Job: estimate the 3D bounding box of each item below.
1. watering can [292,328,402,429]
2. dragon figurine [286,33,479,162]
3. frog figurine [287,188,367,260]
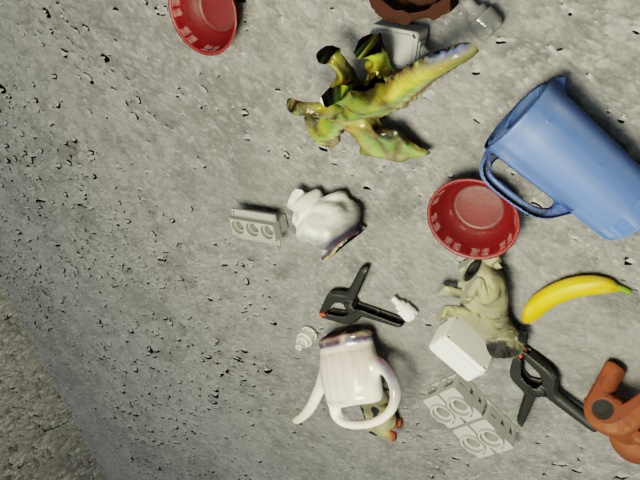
[{"bbox_3d":[0.041,0.330,1.219,0.344,0.104,0.227,-21,70,39],"label":"watering can"},{"bbox_3d":[0.105,-0.213,0.866,0.411,0.124,0.239,8,161,41],"label":"dragon figurine"},{"bbox_3d":[0.003,-0.053,1.055,0.136,0.123,0.160,-42,83,10],"label":"frog figurine"}]
